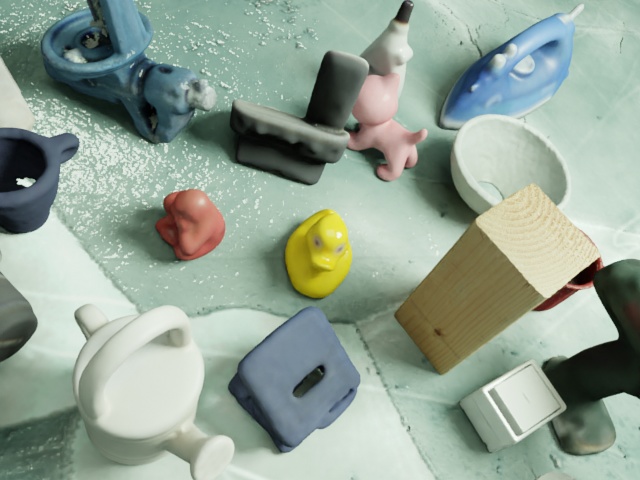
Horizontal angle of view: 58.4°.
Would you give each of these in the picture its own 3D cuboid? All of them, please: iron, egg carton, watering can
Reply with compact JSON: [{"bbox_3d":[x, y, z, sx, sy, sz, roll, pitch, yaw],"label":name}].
[{"bbox_3d":[0.287,-0.258,0.842,0.259,0.141,0.118,-33,74,-30],"label":"iron"},{"bbox_3d":[-0.386,-0.155,0.622,0.107,0.069,0.150,-27,70,-28],"label":"egg carton"},{"bbox_3d":[-0.137,0.116,0.460,0.173,0.194,0.101,27,56,0],"label":"watering can"}]

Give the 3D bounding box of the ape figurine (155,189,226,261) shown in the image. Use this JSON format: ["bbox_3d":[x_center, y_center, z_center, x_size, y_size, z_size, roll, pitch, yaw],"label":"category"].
[{"bbox_3d":[-0.136,-0.023,0.605,0.076,0.092,0.078,6,58,-13],"label":"ape figurine"}]

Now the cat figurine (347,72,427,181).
[{"bbox_3d":[0.082,-0.157,0.734,0.127,0.117,0.067,41,58,10],"label":"cat figurine"}]

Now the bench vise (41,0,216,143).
[{"bbox_3d":[-0.207,-0.225,0.627,0.207,0.219,0.121,12,57,-9],"label":"bench vise"}]

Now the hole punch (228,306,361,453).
[{"bbox_3d":[-0.018,0.132,0.547,0.109,0.091,0.101,-37,75,-31],"label":"hole punch"}]

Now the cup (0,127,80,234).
[{"bbox_3d":[-0.293,-0.057,0.575,0.091,0.095,0.118,45,58,12],"label":"cup"}]

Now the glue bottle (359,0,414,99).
[{"bbox_3d":[0.087,-0.240,0.752,0.078,0.173,0.037,38,57,8],"label":"glue bottle"}]

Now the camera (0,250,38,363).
[{"bbox_3d":[-0.330,0.051,0.497,0.136,0.100,0.143,41,57,10],"label":"camera"}]

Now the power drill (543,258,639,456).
[{"bbox_3d":[0.317,0.146,0.569,0.076,0.208,0.229,-5,61,-19],"label":"power drill"}]

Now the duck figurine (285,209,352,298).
[{"bbox_3d":[0.006,0.002,0.635,0.077,0.086,0.104,16,57,-7],"label":"duck figurine"}]

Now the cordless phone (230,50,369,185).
[{"bbox_3d":[-0.026,-0.161,0.664,0.148,0.185,0.094,13,57,-9],"label":"cordless phone"}]

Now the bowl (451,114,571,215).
[{"bbox_3d":[0.240,-0.082,0.763,0.168,0.074,0.167,8,58,-12],"label":"bowl"}]
